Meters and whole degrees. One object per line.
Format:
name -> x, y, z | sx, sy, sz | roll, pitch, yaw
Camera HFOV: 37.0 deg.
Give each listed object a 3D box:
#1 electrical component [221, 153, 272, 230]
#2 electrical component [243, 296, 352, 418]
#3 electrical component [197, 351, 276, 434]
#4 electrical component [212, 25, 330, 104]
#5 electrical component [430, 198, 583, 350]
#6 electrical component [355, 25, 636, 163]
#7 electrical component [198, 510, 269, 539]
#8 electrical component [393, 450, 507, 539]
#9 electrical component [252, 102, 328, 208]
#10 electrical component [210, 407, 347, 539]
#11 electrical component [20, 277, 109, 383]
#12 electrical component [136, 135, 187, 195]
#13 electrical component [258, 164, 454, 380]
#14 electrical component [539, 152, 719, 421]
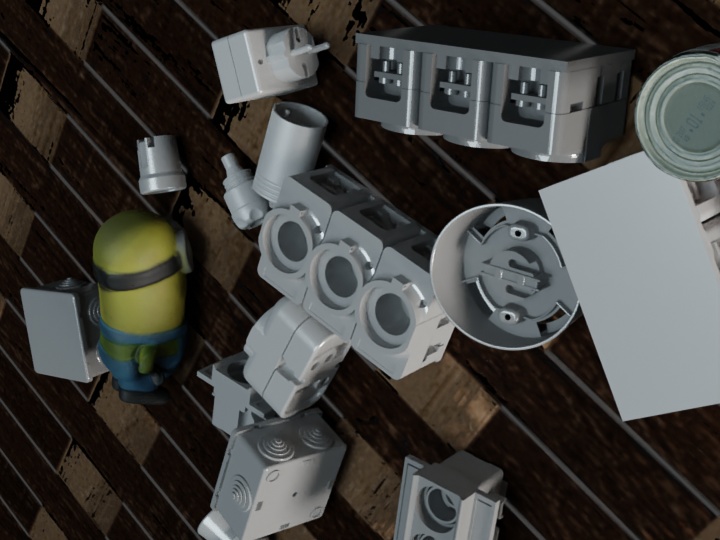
electrical component -> -0.095, -0.066, 0.873 | 0.035, 0.035, 0.061 | -32, 80, 41
electrical component -> -0.051, 0.063, 0.863 | 0.059, 0.054, 0.095 | 44, 127, 21
electrical component -> -0.098, 0.110, 0.925 | 0.081, 0.042, 0.063 | 27, 123, 32
electrical component -> -0.056, -0.156, 0.791 | 0.077, 0.066, 0.047 | -7, 99, 41
electrical component -> 0.104, 0.001, 0.707 | 0.099, 0.064, 0.099 | 13, 111, 36
electrical component -> 0.081, -0.112, 0.674 | 0.150, 0.089, 0.061 | 17, 114, 35
electrical component -> -0.113, 0.242, 0.976 | 0.055, 0.045, 0.045 | 44, 127, 21
electrical component -> 0.067, 0.201, 0.801 | 0.079, 0.063, 0.121 | 22, 116, 33
electrical component -> -0.056, -0.083, 0.828 | 0.043, 0.043, 0.081 | 35, 123, 27
electrical component -> -0.065, 0.168, 0.878 | 0.048, 0.100, 0.099 | 44, 128, 37
electrical component -> -0.281, 0.057, 1.055 | 0.100, 0.048, 0.099 | 4, 106, 39
electrical component -> -0.172, -0.090, 0.926 | 0.040, 0.040, 0.046 | -7, 93, 41
electrical component -> 0.000, 0.000, 0.795 | 0.150, 0.062, 0.089 | 36, 123, 26
electrical component -> 0.183, 0.004, 0.644 | 0.089, 0.062, 0.150 | -20, 90, 42
